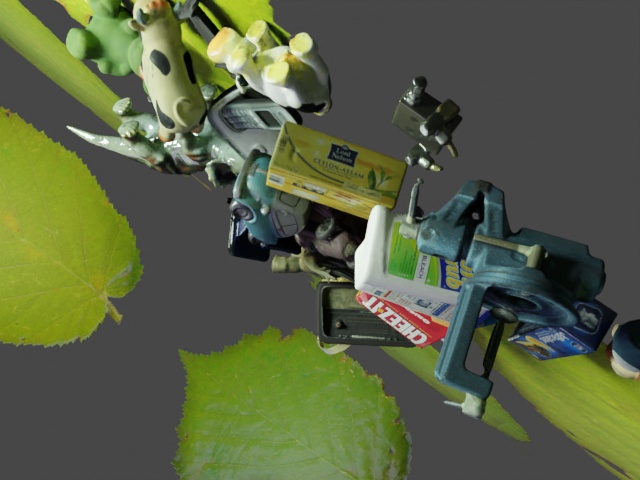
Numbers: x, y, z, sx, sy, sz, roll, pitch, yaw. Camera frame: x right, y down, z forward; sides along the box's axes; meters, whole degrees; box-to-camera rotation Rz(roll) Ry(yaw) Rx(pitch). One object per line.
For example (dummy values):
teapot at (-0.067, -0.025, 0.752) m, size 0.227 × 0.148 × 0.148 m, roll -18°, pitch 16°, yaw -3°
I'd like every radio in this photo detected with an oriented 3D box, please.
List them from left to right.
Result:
radio at (0.104, 0.160, 1.166) m, size 0.230 × 0.131 × 0.073 m, roll 4°, pitch -179°, yaw -2°

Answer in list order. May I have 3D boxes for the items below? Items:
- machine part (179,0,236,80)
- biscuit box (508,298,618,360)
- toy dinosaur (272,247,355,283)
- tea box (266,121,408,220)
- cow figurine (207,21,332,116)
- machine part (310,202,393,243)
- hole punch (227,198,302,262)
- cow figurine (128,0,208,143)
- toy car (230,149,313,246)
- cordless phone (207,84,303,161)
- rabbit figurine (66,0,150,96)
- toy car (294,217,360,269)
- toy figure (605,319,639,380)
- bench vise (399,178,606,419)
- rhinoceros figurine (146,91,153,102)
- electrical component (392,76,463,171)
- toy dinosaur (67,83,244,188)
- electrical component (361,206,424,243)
machine part at (-0.132, -0.259, 0.711) m, size 0.084 × 0.039 × 0.138 m, roll 36°, pitch 173°, yaw 41°
biscuit box at (0.327, 0.121, 0.742) m, size 0.059 × 0.063 × 0.202 m, roll 35°, pitch 169°, yaw 12°
toy dinosaur at (0.009, 0.034, 1.108) m, size 0.199 × 0.105 × 0.471 m, roll 12°, pitch -172°, yaw 10°
tea box at (0.019, -0.087, 0.717) m, size 0.170 × 0.068 × 0.098 m, roll 18°, pitch 169°, yaw -7°
cow figurine at (-0.058, -0.202, 0.640) m, size 0.168 × 0.068 × 0.098 m, roll 31°, pitch 174°, yaw 37°
machine part at (0.027, -0.053, 0.933) m, size 0.201 × 0.087 × 0.201 m, roll 30°, pitch 166°, yaw 38°
hole punch at (-0.095, -0.024, 0.956) m, size 0.092 × 0.115 × 0.142 m, roll -5°, pitch 169°, yaw 37°
cow figurine at (-0.215, -0.247, 0.756) m, size 0.127 × 0.085 × 0.194 m, roll -5°, pitch 102°, yaw 67°
toy car at (-0.064, -0.053, 0.813) m, size 0.103 × 0.109 × 0.161 m, roll 10°, pitch 147°, yaw 18°
cordless phone at (-0.065, -0.163, 0.786) m, size 0.184 × 0.089 × 0.146 m, roll 19°, pitch 158°, yaw 49°
rabbit figurine at (-0.302, -0.298, 0.877) m, size 0.170 × 0.121 × 0.159 m, roll 34°, pitch 175°, yaw 31°
toy car at (-0.002, -0.003, 0.875) m, size 0.089 × 0.053 × 0.202 m, roll 41°, pitch 169°, yaw -29°
toy figure at (0.382, 0.136, 0.652) m, size 0.154 × 0.058 × 0.064 m, roll 52°, pitch -159°, yaw -58°
bench vise at (0.173, 0.061, 0.571) m, size 0.224 × 0.240 × 0.128 m, roll 21°, pitch 164°, yaw 4°
rhinoceros figurine at (-0.261, -0.257, 1.080) m, size 0.190 × 0.073 × 0.112 m, roll 40°, pitch 180°, yaw -20°
electrical component at (0.106, -0.110, 0.534) m, size 0.078 × 0.045 × 0.102 m, roll 36°, pitch 170°, yaw 0°
toy dinosaur at (-0.261, -0.172, 0.998) m, size 0.405 × 0.131 × 0.192 m, roll 4°, pitch 144°, yaw 27°
electrical component at (0.117, 0.004, 0.815) m, size 0.119 × 0.048 × 0.074 m, roll -22°, pitch 130°, yaw 26°
